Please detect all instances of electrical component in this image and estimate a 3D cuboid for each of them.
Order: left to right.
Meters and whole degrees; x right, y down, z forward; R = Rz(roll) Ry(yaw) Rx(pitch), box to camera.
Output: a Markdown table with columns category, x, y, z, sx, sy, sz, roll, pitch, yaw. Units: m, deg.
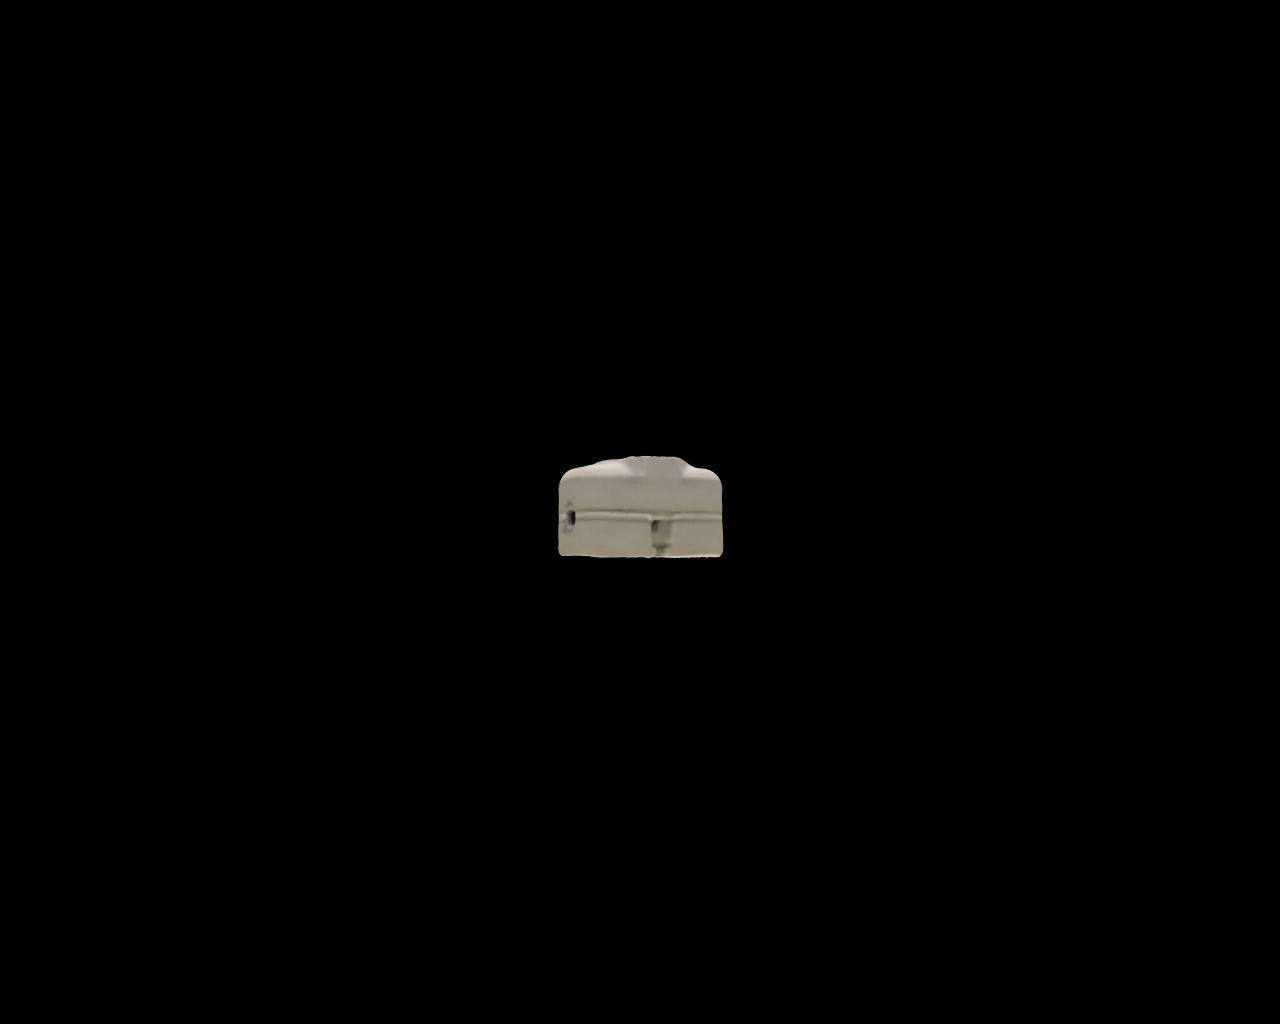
| category | x | y | z | sx | sy | sz | roll | pitch | yaw |
| --- | --- | --- | --- | --- | --- | --- | --- | --- | --- |
| electrical component | 0.001 | -0.003 | 0.650 | 0.095 | 0.059 | 0.053 | 2 | -4 | -27 |
